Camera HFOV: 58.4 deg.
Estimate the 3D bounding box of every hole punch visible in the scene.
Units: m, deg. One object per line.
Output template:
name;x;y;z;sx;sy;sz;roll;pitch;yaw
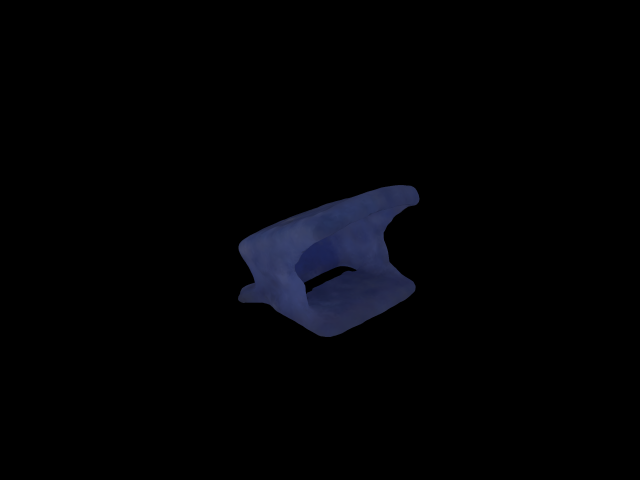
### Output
hole punch;0.004;0.001;0.400;0.109;0.091;0.100;-21;31;-40
